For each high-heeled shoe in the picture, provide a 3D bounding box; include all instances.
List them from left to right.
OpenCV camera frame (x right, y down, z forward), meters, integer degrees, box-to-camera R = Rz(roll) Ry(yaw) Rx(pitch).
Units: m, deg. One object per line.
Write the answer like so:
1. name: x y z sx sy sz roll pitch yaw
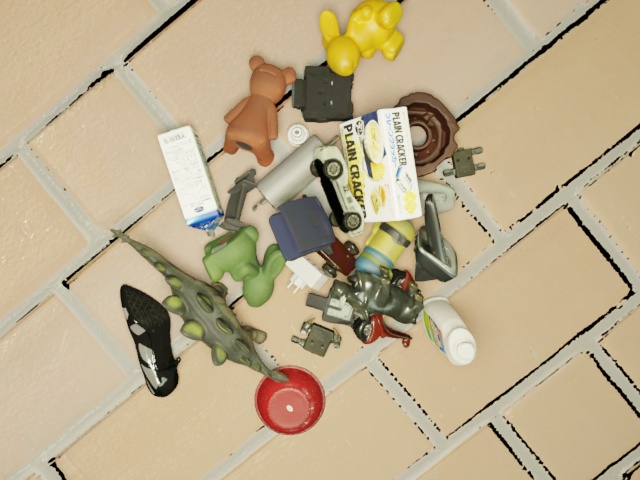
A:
1. high-heeled shoe: -0.388 0.226 1.194 0.249 0.086 0.145 51 125 16

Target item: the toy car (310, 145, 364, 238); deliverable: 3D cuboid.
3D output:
1. toy car: 0.038 -0.097 1.100 0.056 0.074 0.201 -29 109 -21

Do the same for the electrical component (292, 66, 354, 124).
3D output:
1. electrical component: 0.006 -0.310 1.153 0.134 0.058 0.114 0 91 0

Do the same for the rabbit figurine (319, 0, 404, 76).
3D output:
1. rabbit figurine: 0.070 -0.414 1.101 0.162 0.121 0.173 32 75 17

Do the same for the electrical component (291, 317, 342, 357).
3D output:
1. electrical component: -0.004 0.215 1.186 0.102 0.045 0.078 29 91 -1

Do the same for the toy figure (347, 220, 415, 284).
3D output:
1. toy figure: 0.134 0.030 1.142 0.082 0.089 0.180 44 76 -26

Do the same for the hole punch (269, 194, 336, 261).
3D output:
1. hole punch: -0.031 -0.028 1.098 0.116 0.092 0.142 -22 81 -20

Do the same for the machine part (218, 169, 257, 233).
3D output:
1. machine part: -0.172 -0.084 1.134 0.039 0.084 0.139 31 59 -36

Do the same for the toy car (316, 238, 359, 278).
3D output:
1. toy car: -0.002 -0.004 1.171 0.202 0.053 0.089 44 72 -3

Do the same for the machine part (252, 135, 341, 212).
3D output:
1. machine part: -0.052 -0.144 1.152 0.243 0.079 0.079 -41 92 3

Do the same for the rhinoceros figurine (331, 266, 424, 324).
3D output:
1. rhinoceros figurine: 0.116 0.114 1.083 0.190 0.073 0.112 19 111 -12

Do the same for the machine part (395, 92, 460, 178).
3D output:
1. machine part: 0.208 -0.223 1.156 0.179 0.056 0.179 0 92 0

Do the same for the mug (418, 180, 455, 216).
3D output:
1. mug: 0.235 -0.091 1.142 0.107 0.109 0.080 0 85 -13

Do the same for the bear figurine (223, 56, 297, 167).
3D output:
1. bear figurine: -0.129 -0.276 1.140 0.120 0.132 0.196 18 75 1

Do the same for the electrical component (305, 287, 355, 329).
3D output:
1. electrical component: 0.028 0.145 1.180 0.119 0.048 0.074 13 93 0

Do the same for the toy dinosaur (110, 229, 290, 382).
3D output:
1. toy dinosaur: -0.240 0.143 1.109 0.471 0.198 0.105 42 88 -4

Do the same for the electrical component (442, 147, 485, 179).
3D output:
1. electrical component: 0.312 -0.169 1.174 0.094 0.021 0.063 -12 93 2

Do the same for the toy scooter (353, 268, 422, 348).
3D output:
1. toy scooter: 0.166 0.161 1.167 0.135 0.075 0.184 35 85 -17

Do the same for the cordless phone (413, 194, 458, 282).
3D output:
1. cordless phone: 0.232 -0.017 1.108 0.089 0.147 0.184 -5 113 15

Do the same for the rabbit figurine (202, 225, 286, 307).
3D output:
1. rabbit figurine: -0.151 0.059 1.163 0.159 0.121 0.170 -32 111 -5
